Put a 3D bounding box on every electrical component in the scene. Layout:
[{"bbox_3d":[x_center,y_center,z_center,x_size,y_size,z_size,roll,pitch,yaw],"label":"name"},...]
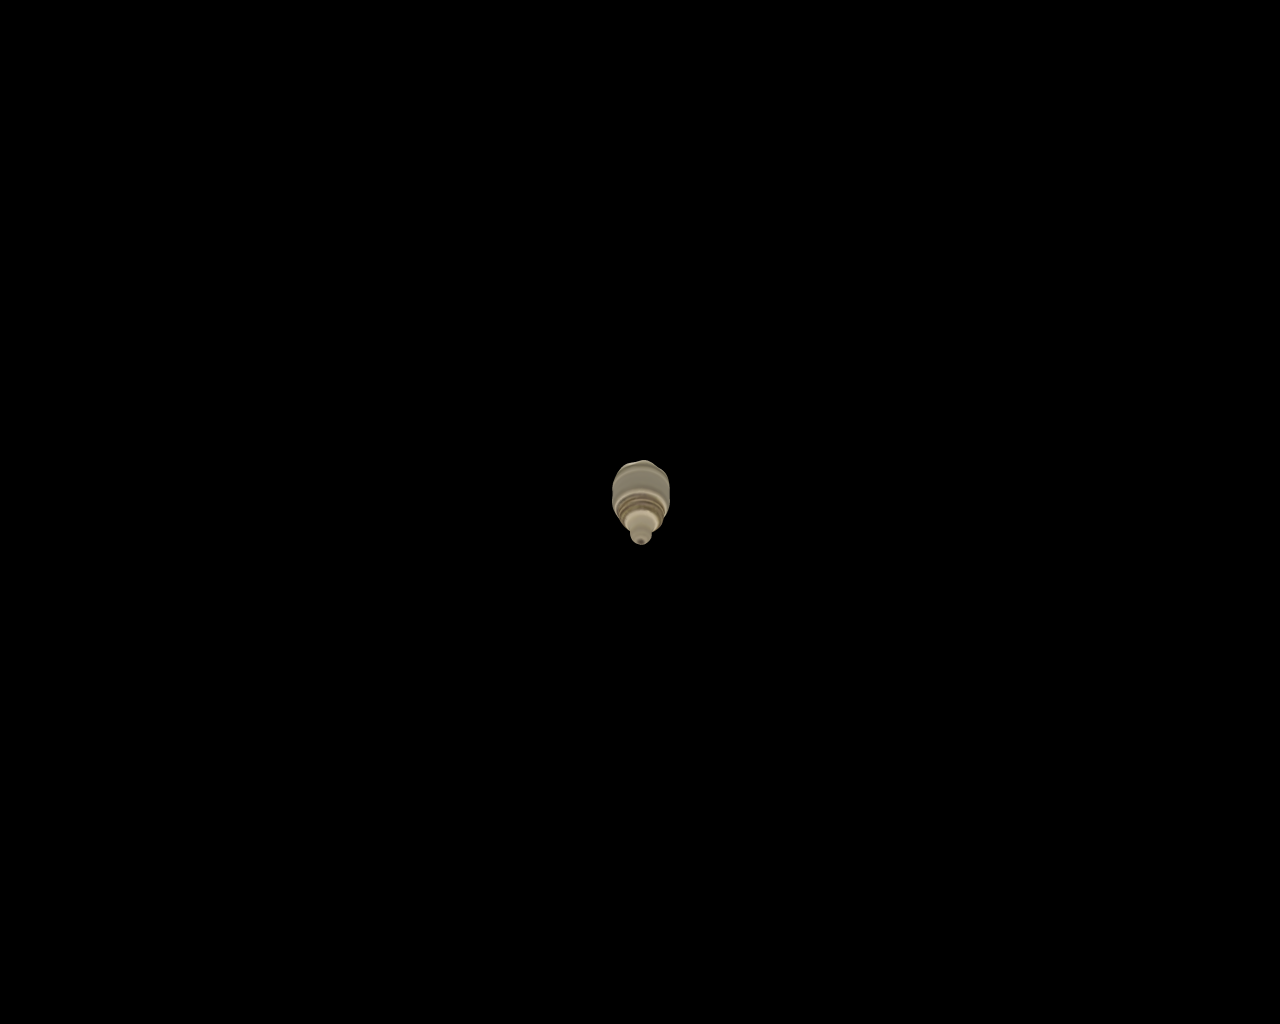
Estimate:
[{"bbox_3d":[0.001,-0.003,0.650,0.035,0.035,0.061,0,42,0],"label":"electrical component"}]
